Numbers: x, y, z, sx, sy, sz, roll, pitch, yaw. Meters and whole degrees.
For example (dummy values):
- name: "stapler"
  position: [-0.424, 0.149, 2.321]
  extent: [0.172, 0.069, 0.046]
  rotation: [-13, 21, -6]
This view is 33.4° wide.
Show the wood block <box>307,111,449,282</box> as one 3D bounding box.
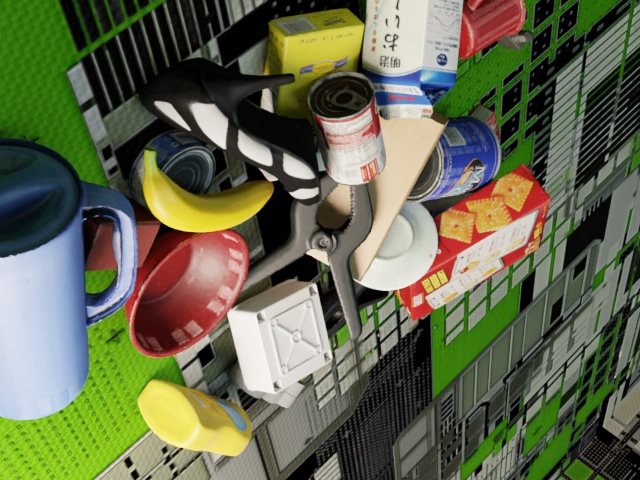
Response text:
- name: "wood block"
  position: [0.061, -0.068, 1.254]
  extent: [0.206, 0.091, 0.090]
  rotation: [-63, 175, 15]

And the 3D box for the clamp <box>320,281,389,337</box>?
- name: "clamp"
  position: [0.037, 0.076, 1.447]
  extent: [0.171, 0.039, 0.120]
  rotation: [-34, 145, -32]

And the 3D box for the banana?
- name: "banana"
  position: [-0.111, -0.039, 1.040]
  extent: [0.197, 0.037, 0.070]
  rotation: [12, 110, -59]

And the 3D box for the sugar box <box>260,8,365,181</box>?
- name: "sugar box"
  position: [-0.013, -0.149, 1.112]
  extent: [0.093, 0.048, 0.176]
  rotation: [-14, 132, -25]

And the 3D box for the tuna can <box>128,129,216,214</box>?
- name: "tuna can"
  position: [-0.143, -0.063, 1.044]
  extent: [0.086, 0.034, 0.086]
  rotation: [-36, 146, -29]

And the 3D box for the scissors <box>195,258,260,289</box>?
- name: "scissors"
  position: [-0.083, 0.049, 1.269]
  extent: [0.201, 0.016, 0.096]
  rotation: [-10, 130, -51]

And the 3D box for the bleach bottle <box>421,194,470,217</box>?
- name: "bleach bottle"
  position: [0.149, -0.025, 1.482]
  extent: [0.250, 0.068, 0.103]
  rotation: [-5, 130, -50]

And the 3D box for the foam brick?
- name: "foam brick"
  position: [-0.200, -0.007, 1.001]
  extent: [0.078, 0.053, 0.051]
  rotation: [-3, 123, -53]

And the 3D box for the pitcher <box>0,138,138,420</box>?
- name: "pitcher"
  position: [-0.247, 0.043, 0.902]
  extent: [0.144, 0.149, 0.243]
  rotation: [-48, 156, -37]

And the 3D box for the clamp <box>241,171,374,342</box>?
- name: "clamp"
  position: [-0.008, 0.001, 1.205]
  extent: [0.036, 0.164, 0.210]
  rotation: [-107, -149, -75]

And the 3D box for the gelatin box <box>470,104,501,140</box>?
- name: "gelatin box"
  position: [0.211, -0.134, 1.487]
  extent: [0.089, 0.030, 0.073]
  rotation: [-48, 150, -10]

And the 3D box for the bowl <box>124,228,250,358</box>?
- name: "bowl"
  position: [-0.151, 0.043, 1.123]
  extent: [0.161, 0.055, 0.162]
  rotation: [-36, 146, -29]

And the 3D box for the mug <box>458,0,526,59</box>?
- name: "mug"
  position: [0.182, -0.267, 1.233]
  extent: [0.081, 0.093, 0.117]
  rotation: [-34, 177, -23]

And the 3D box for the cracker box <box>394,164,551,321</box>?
- name: "cracker box"
  position: [0.196, 0.006, 1.430]
  extent: [0.213, 0.072, 0.164]
  rotation: [-29, 157, -6]

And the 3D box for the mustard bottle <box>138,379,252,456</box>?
- name: "mustard bottle"
  position: [-0.135, 0.220, 1.292]
  extent: [0.058, 0.096, 0.191]
  rotation: [-55, 151, 1]

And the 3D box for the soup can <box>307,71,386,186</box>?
- name: "soup can"
  position: [0.029, -0.112, 1.089]
  extent: [0.068, 0.069, 0.102]
  rotation: [-42, 144, -20]

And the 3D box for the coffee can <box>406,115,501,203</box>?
- name: "coffee can"
  position: [0.152, -0.104, 1.357]
  extent: [0.140, 0.103, 0.103]
  rotation: [-11, 130, -50]

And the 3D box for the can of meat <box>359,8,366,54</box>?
- name: "can of meat"
  position: [0.092, -0.238, 1.179]
  extent: [0.102, 0.057, 0.083]
  rotation: [-59, 153, 10]
